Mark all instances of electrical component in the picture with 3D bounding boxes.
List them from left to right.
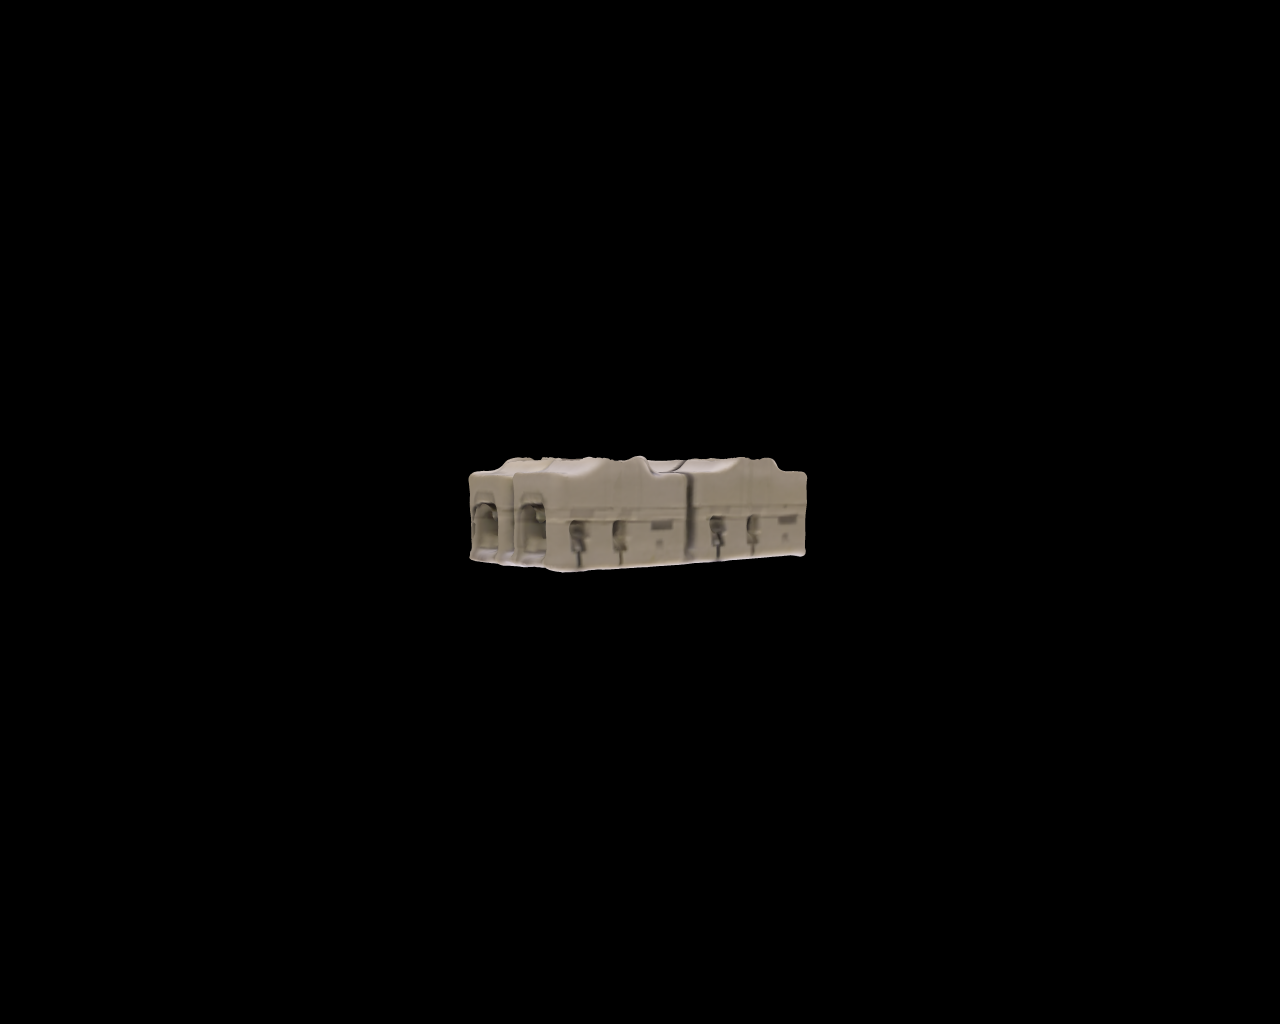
[{"bbox_3d":[0.001,-0.003,0.650,0.186,0.060,0.105,-1,3,-34],"label":"electrical component"}]
